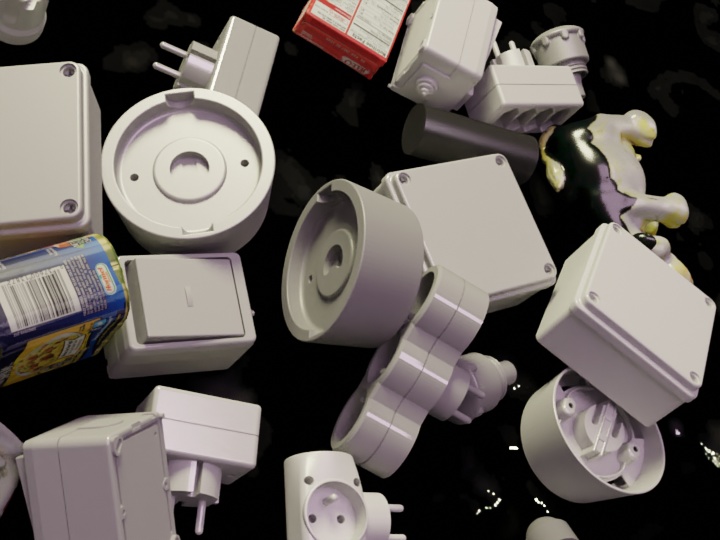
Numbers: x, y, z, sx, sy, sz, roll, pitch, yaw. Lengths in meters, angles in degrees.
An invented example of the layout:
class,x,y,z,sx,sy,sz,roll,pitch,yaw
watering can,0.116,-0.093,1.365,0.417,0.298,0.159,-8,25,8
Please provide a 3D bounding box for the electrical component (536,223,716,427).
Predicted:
class,x,y,z,sx,sy,sz,roll,pitch,yaw
electrical component,0.194,0.037,0.777,0.109,0.056,0.108,38,41,-4

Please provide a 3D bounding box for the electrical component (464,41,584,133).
class,x,y,z,sx,sy,sz,roll,pitch,yaw
electrical component,0.128,-0.156,0.884,0.083,0.047,0.075,-5,69,-30

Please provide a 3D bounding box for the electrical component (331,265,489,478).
class,x,y,z,sx,sy,sz,roll,pitch,yaw
electrical component,0.046,0.073,0.699,0.074,0.052,0.138,30,88,-12

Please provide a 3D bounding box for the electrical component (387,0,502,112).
class,x,y,z,sx,sy,sz,roll,pitch,yaw
electrical component,0.068,-0.169,0.849,0.061,0.062,0.096,25,57,-16

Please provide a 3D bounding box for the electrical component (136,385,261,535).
class,x,y,z,sx,sy,sz,roll,pitch,yaw
electrical component,-0.099,0.116,0.631,0.066,0.047,0.076,14,62,-21

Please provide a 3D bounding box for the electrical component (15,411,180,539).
class,x,y,z,sx,sy,sz,roll,pitch,yaw
electrical component,-0.140,0.129,0.577,0.062,0.061,0.096,-19,104,-74

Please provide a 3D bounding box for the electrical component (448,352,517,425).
class,x,y,z,sx,sy,sz,roll,pitch,yaw
electrical component,0.083,0.078,0.749,0.062,0.048,0.048,-12,73,-39

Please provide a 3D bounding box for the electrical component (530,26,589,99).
class,x,y,z,sx,sy,sz,roll,pitch,yaw
electrical component,0.176,-0.174,0.921,0.048,0.048,0.062,-10,79,-31

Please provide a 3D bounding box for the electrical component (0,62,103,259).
class,x,y,z,sx,sy,sz,roll,pitch,yaw
electrical component,-0.209,-0.060,0.631,0.109,0.056,0.108,-5,67,-3

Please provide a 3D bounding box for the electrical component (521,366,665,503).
class,x,y,z,sx,sy,sz,roll,pitch,yaw
electrical component,0.165,0.116,0.762,0.099,0.064,0.099,12,62,-23

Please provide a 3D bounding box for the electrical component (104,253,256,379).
class,x,y,z,sx,sy,sz,roll,pitch,yaw
electrical component,-0.107,0.026,0.662,0.096,0.061,0.061,-2,68,-29

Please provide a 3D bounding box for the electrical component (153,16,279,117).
class,x,y,z,sx,sy,sz,roll,pitch,yaw
electrical component,-0.106,-0.135,0.749,0.076,0.047,0.083,22,58,-18

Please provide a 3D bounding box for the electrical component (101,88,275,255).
class,x,y,z,sx,sy,sz,roll,pitch,yaw
electrical component,-0.108,-0.056,0.695,0.108,0.060,0.108,1,66,-3

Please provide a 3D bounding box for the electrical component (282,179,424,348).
class,x,y,z,sx,sy,sz,roll,pitch,yaw
electrical component,0.000,0.000,0.707,0.060,0.108,0.108,15,61,-28

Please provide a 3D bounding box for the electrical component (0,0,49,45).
class,x,y,z,sx,sy,sz,roll,pitch,yaw
electrical component,-0.224,-0.177,0.707,0.040,0.046,0.040,13,61,-24

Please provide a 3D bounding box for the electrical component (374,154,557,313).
class,x,y,z,sx,sy,sz,roll,pitch,yaw
electrical component,0.072,-0.021,0.783,0.109,0.056,0.108,-13,74,-32

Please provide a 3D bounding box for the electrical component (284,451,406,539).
class,x,y,z,sx,sy,sz,roll,pitch,yaw
electrical component,-0.007,0.155,0.663,0.079,0.044,0.077,8,63,-25
